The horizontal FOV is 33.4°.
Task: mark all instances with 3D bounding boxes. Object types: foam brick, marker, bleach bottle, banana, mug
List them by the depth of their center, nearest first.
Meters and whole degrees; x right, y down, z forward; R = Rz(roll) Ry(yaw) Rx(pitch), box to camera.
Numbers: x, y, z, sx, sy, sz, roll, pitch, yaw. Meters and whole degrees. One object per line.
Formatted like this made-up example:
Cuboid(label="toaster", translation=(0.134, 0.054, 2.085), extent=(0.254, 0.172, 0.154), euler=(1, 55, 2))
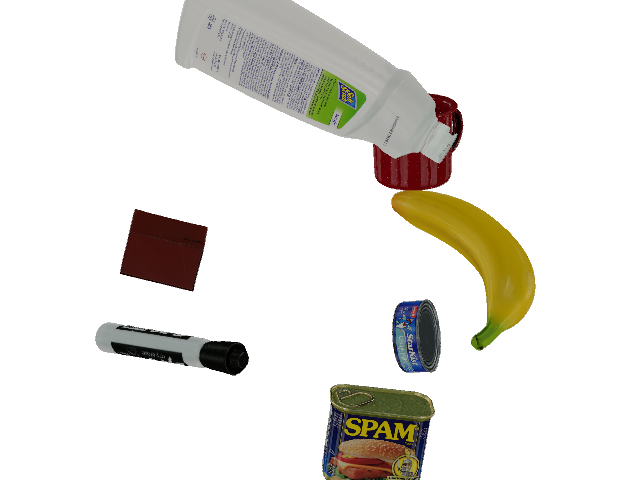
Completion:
Cuboid(label="marker", translation=(-0.089, 0.064, 0.637), extent=(0.121, 0.020, 0.020), euler=(4, 2, 40))
Cuboid(label="banana", translation=(0.114, 0.007, 0.811), extent=(0.069, 0.037, 0.198), euler=(-8, 33, -12))
Cuboid(label="bleach bottle", translation=(-0.001, -0.136, 0.911), extent=(0.251, 0.068, 0.103), euler=(31, -36, 7))
Cuboid(label="foam brick", translation=(-0.158, 0.010, 1.079), extent=(0.078, 0.051, 0.053), euler=(15, 26, -8))
Cuboid(label="mug", translation=(0.105, -0.106, 1.122), extent=(0.117, 0.081, 0.093), euler=(-22, 30, -36))

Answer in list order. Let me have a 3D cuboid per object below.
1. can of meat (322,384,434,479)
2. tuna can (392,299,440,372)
Cuboid(label="can of meat", translation=(0.054, 0.194, 1.047), extent=(0.102, 0.084, 0.057), euler=(7, 17, -4))
Cuboid(label="tuna can", translation=(0.113, 0.113, 1.259), extent=(0.034, 0.086, 0.086), euler=(-5, -2, 23))
